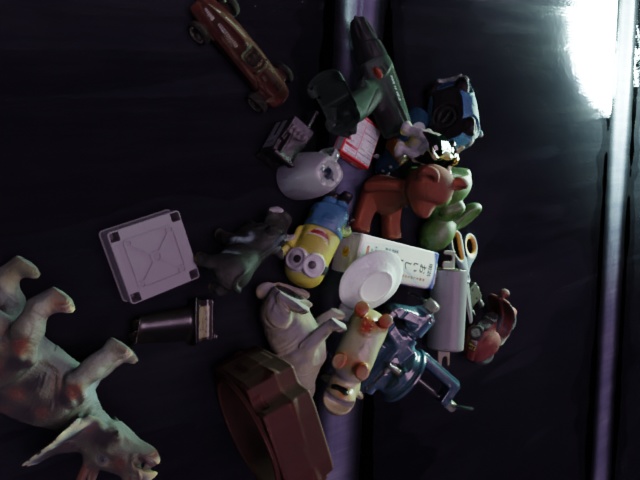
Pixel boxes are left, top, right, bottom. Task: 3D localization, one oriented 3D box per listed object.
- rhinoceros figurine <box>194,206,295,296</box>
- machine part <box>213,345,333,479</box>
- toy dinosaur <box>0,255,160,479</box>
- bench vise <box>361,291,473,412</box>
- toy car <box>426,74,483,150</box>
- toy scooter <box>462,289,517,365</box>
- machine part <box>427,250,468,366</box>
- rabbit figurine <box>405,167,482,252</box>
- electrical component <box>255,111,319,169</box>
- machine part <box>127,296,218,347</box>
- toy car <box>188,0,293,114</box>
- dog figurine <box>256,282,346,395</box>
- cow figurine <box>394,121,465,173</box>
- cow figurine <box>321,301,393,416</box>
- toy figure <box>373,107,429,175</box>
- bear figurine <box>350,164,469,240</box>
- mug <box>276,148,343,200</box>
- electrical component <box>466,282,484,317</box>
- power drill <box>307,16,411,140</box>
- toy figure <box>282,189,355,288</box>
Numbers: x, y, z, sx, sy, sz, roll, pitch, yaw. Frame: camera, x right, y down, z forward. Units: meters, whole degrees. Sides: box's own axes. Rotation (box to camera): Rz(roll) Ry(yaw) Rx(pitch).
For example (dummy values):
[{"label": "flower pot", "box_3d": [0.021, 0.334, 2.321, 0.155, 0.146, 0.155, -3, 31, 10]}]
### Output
[{"label": "rhinoceros figurine", "box_3d": [-0.108, 0.009, 0.832, 0.190, 0.112, 0.073, -52, 125, -50]}, {"label": "machine part", "box_3d": [-0.079, 0.275, 0.816, 0.087, 0.201, 0.201, -25, 106, -28]}, {"label": "toy dinosaur", "box_3d": [-0.366, 0.158, 0.674, 0.404, 0.131, 0.192, 48, 66, -20]}, {"label": "bench vise", "box_3d": [0.188, 0.233, 1.033, 0.240, 0.129, 0.223, 41, 77, -10]}, {"label": "toy car", "box_3d": [0.276, -0.249, 1.105, 0.103, 0.109, 0.161, 15, 71, -56]}, {"label": "toy scooter", "box_3d": [0.380, 0.183, 1.185, 0.184, 0.075, 0.135, -36, 136, -30]}, {"label": "machine part", "box_3d": [0.266, 0.143, 1.120, 0.079, 0.079, 0.243, 4, 89, -34]}, {"label": "rabbit figurine", "box_3d": [0.244, -0.062, 1.096, 0.159, 0.121, 0.170, -14, 118, -40]}, {"label": "electrical component", "box_3d": [-0.049, -0.176, 0.894, 0.047, 0.075, 0.119, 36, 76, -30]}, {"label": "machine part", "box_3d": [-0.221, 0.128, 0.814, 0.139, 0.039, 0.084, -7, 104, -36]}, {"label": "toy car", "box_3d": [-0.121, -0.297, 0.854, 0.089, 0.053, 0.202, -50, 118, -18]}, {"label": "dog figurine", "box_3d": [-0.062, 0.182, 0.898, 0.172, 0.121, 0.190, 31, 97, 8]}, {"label": "cow figurine", "box_3d": [0.217, -0.162, 0.985, 0.167, 0.098, 0.068, 3, 111, -50]}, {"label": "cow figurine", "box_3d": [0.057, 0.212, 0.945, 0.086, 0.127, 0.195, 22, 78, 8]}, {"label": "toy figure", "box_3d": [0.157, -0.190, 1.045, 0.064, 0.058, 0.154, 35, 74, -10]}, {"label": "bear figurine", "box_3d": [0.159, -0.067, 0.967, 0.120, 0.196, 0.132, 11, 87, -37]}, {"label": "mug", "box_3d": [-0.004, -0.115, 0.907, 0.109, 0.107, 0.080, -43, 116, -23]}, {"label": "electrical component", "box_3d": [0.333, 0.125, 1.198, 0.063, 0.021, 0.094, -42, 113, -26]}, {"label": "power drill", "box_3d": [0.067, -0.274, 0.943, 0.207, 0.086, 0.232, -38, 105, -52]}, {"label": "toy figure", "box_3d": [0.002, -0.002, 0.932, 0.180, 0.082, 0.089, -65, 149, -21]}]
